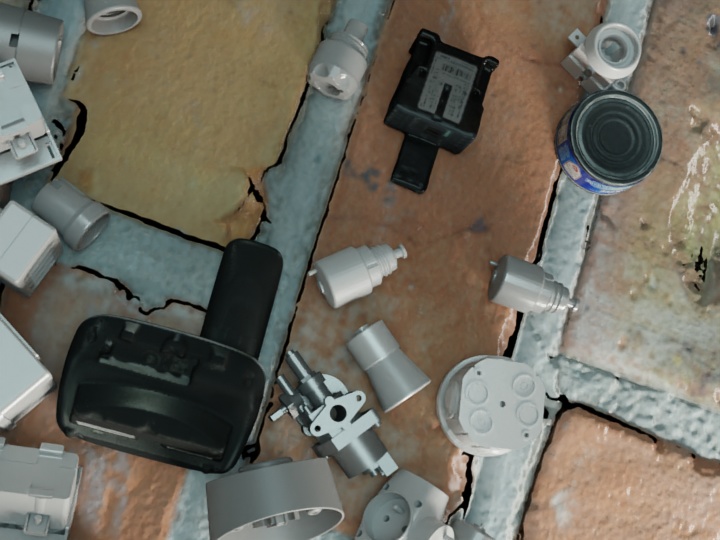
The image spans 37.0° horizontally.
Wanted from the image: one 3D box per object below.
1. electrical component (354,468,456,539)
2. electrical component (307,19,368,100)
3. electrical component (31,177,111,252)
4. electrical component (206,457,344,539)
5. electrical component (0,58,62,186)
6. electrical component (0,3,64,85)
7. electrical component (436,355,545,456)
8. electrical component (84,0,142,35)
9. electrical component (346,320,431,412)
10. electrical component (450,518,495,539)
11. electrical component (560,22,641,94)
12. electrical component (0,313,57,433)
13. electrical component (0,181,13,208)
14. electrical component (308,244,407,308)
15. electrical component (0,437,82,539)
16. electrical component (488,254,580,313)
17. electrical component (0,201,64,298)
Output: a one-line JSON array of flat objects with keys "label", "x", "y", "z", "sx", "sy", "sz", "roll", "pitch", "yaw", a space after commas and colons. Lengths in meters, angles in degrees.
[{"label": "electrical component", "x": 0.043, "y": 0.200, "z": 0.807, "sx": 0.077, "sy": 0.079, "sz": 0.044, "roll": -58, "pitch": 140, "yaw": -13}, {"label": "electrical component", "x": -0.014, "y": -0.172, "z": 0.867, "sx": 0.043, "sy": 0.043, "sz": 0.062, "roll": 26, "pitch": 76, "yaw": -6}, {"label": "electrical component", "x": -0.218, "y": -0.043, "z": 0.809, "sx": 0.046, "sy": 0.040, "sz": 0.040, "roll": 39, "pitch": 76, "yaw": 2}, {"label": "electrical component", "x": -0.063, "y": 0.171, "z": 0.779, "sx": 0.099, "sy": 0.099, "sz": 0.064, "roll": -10, "pitch": 77, "yaw": -13}, {"label": "electrical component", "x": -0.276, "y": -0.090, "z": 0.726, "sx": 0.121, "sy": 0.063, "sz": 0.078, "roll": -25, "pitch": 87, "yaw": -14}, {"label": "electrical component", "x": -0.252, "y": -0.169, "z": 0.814, "sx": 0.047, "sy": 0.055, "sz": 0.055, "roll": 10, "pitch": 80, "yaw": -13}, {"label": "electrical component", "x": 0.104, "y": 0.106, "z": 0.844, "sx": 0.080, "sy": 0.051, "sz": 0.080, "roll": 2, "pitch": 81, "yaw": -11}, {"label": "electrical component", "x": -0.200, "y": -0.223, "z": 0.840, "sx": 0.044, "sy": 0.044, "sz": 0.065, "roll": -15, "pitch": 80, "yaw": -13}, {"label": "electrical component", "x": 0.019, "y": 0.072, "z": 0.838, "sx": 0.044, "sy": 0.044, "sz": 0.065, "roll": -33, "pitch": 84, "yaw": -14}, {"label": "electrical component", "x": 0.075, "y": 0.228, "z": 0.825, "sx": 0.040, "sy": 0.040, "sz": 0.078, "roll": 33, "pitch": 77, "yaw": -5}, {"label": "electrical component", "x": 0.206, "y": -0.179, "z": 0.906, "sx": 0.066, "sy": 0.055, "sz": 0.048, "roll": 45, "pitch": 76, "yaw": -2}, {"label": "electrical component", "x": -0.268, "y": 0.056, "z": 0.748, "sx": 0.056, "sy": 0.109, "sz": 0.108, "roll": -42, "pitch": 91, "yaw": -17}, {"label": "electrical component", "x": -0.329, "y": -0.105, "z": 0.784, "sx": 0.150, "sy": 0.062, "sz": 0.089, "roll": 10, "pitch": 80, "yaw": -10}, {"label": "electrical component", "x": 0.000, "y": 0.000, "z": 0.845, "sx": 0.078, "sy": 0.040, "sz": 0.040, "roll": -24, "pitch": 87, "yaw": -14}, {"label": "electrical component", "x": -0.261, "y": 0.153, "z": 0.751, "sx": 0.121, "sy": 0.063, "sz": 0.078, "roll": 10, "pitch": 39, "yaw": -10}, {"label": "electrical component", "x": 0.140, "y": 0.016, "z": 0.870, "sx": 0.078, "sy": 0.040, "sz": 0.040, "roll": 19, "pitch": 78, "yaw": -8}, {"label": "electrical component", "x": -0.261, "y": -0.024, "z": 0.774, "sx": 0.076, "sy": 0.083, "sz": 0.047, "roll": 34, "pitch": 76, "yaw": -5}]
